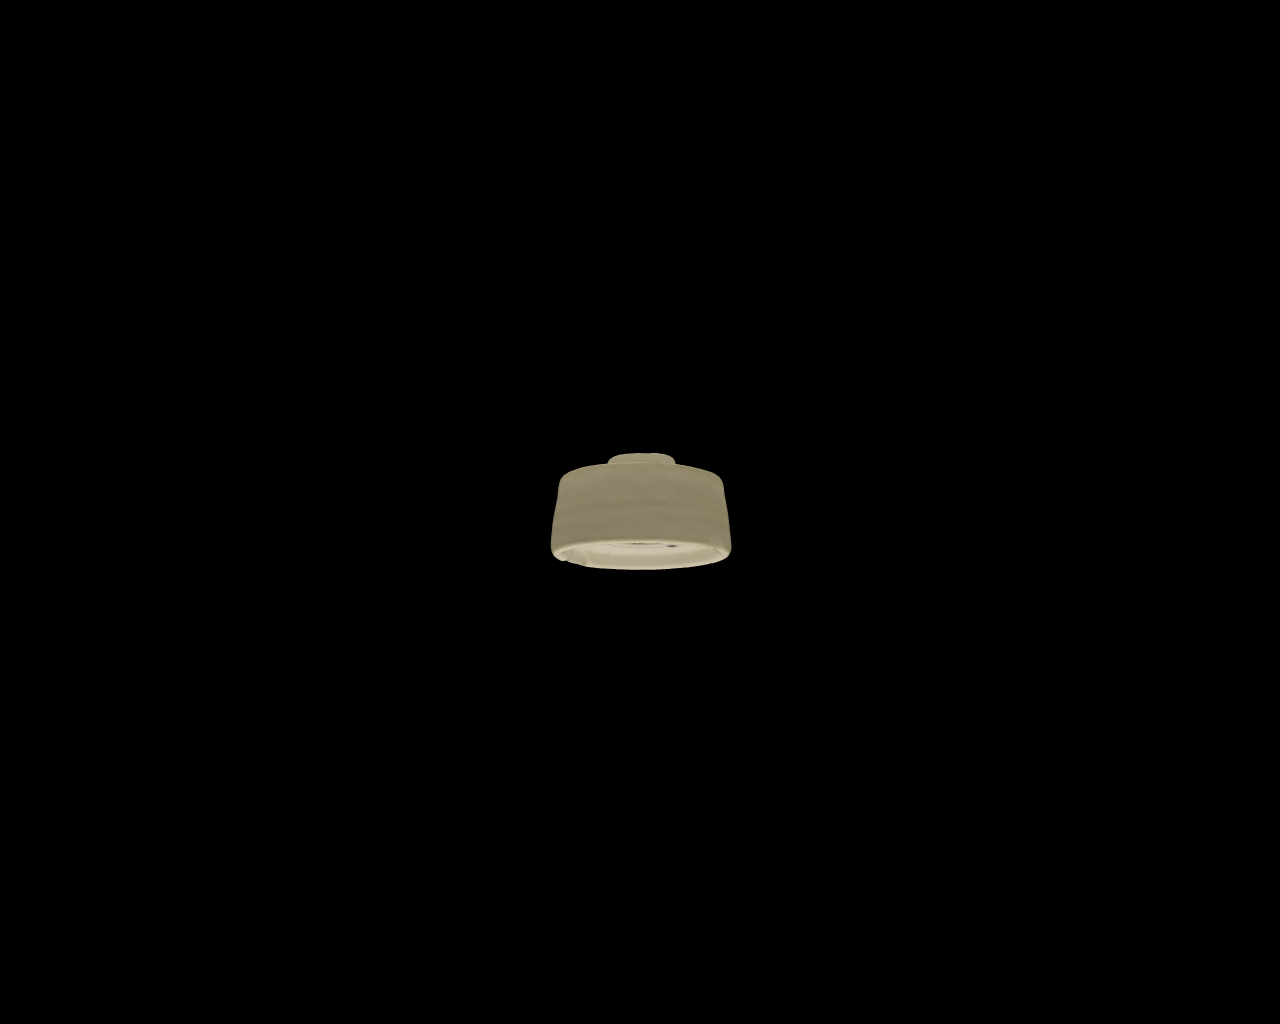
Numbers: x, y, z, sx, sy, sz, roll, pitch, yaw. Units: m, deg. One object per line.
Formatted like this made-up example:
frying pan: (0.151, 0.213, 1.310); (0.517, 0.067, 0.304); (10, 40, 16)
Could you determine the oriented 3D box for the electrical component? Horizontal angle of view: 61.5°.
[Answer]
electrical component: (0.001, -0.003, 0.650); (0.108, 0.060, 0.108); (0, -11, 0)
